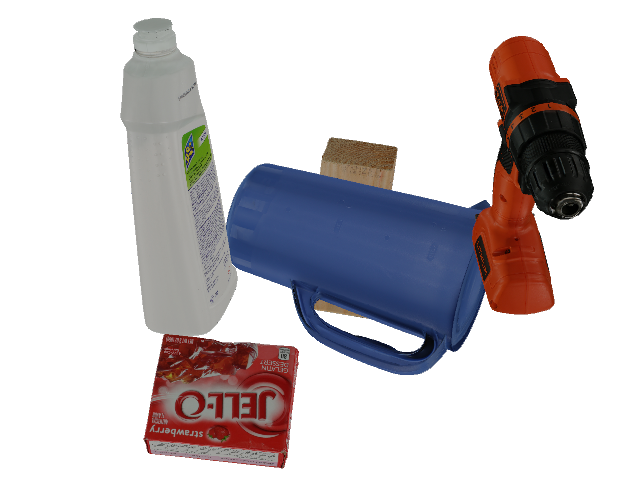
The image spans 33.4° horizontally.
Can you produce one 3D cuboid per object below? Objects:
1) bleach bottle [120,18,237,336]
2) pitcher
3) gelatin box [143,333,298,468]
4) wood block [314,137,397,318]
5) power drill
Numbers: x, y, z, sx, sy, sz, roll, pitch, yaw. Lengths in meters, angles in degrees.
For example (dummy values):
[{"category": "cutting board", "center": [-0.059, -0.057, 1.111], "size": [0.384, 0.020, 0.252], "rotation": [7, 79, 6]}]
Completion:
[{"category": "bleach bottle", "center": [-0.114, -0.052, 0.838], "size": [0.068, 0.251, 0.102], "rotation": [3, 31, 10]}, {"category": "pitcher", "center": [0.034, 0.016, 1.000], "size": [0.243, 0.145, 0.149], "rotation": [16, 21, 18]}, {"category": "gelatin box", "center": [-0.061, 0.101, 0.676], "size": [0.089, 0.073, 0.030], "rotation": [6, -32, 0]}, {"category": "wood block", "center": [0.039, -0.017, 1.370], "size": [0.090, 0.206, 0.090], "rotation": [9, 25, 4]}, {"category": "power drill", "center": [0.158, -0.033, 0.803], "size": [0.057, 0.188, 0.184], "rotation": [0, 43, -1]}]
